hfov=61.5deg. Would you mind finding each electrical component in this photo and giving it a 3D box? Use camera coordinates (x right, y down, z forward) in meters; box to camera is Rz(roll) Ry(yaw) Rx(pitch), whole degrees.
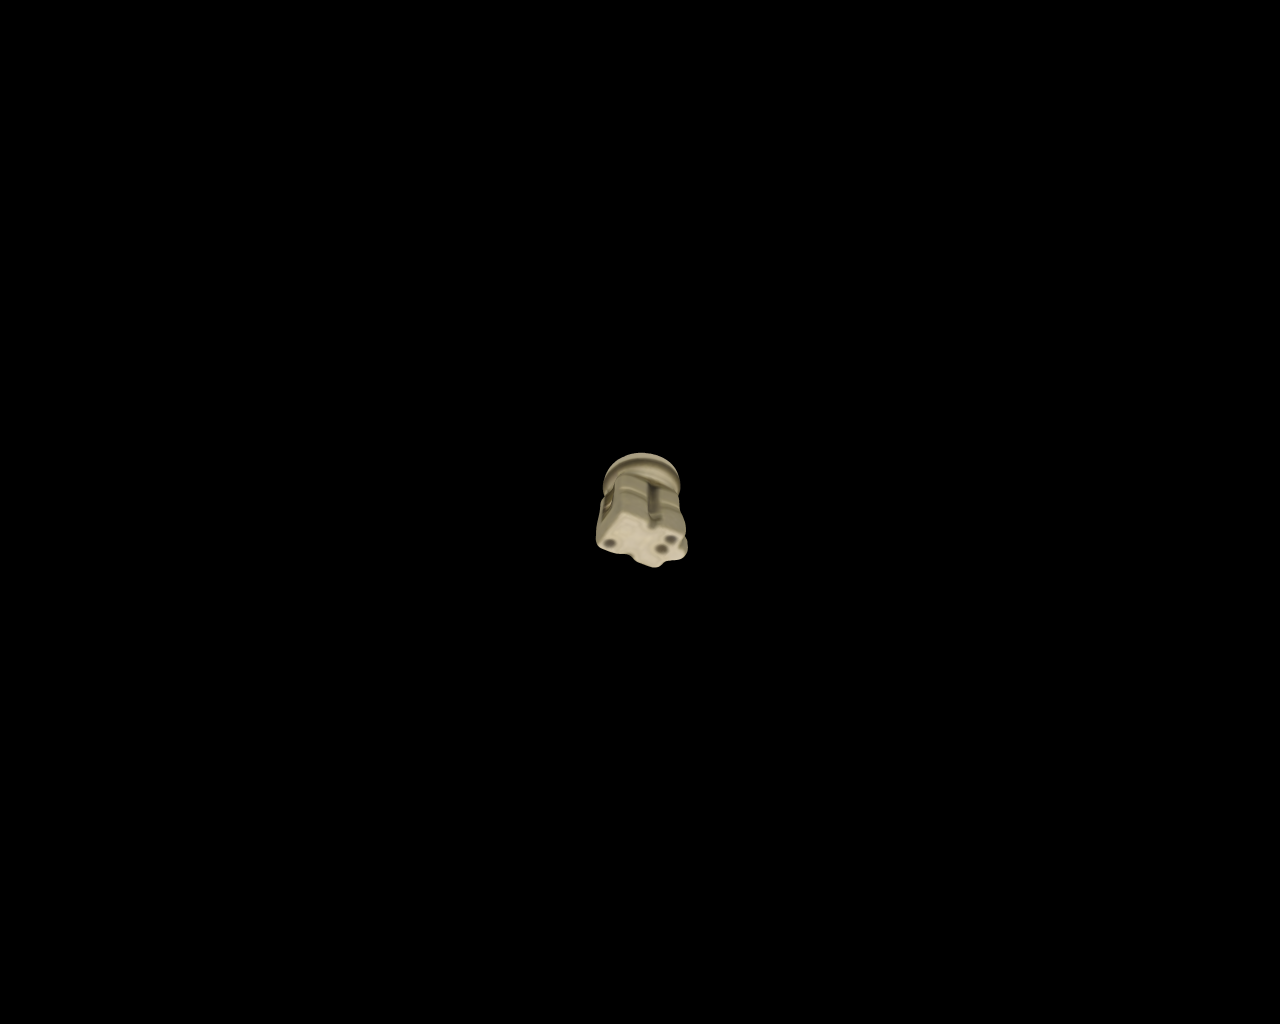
[{"bbox_3d":[0.001,-0.003,0.650,0.066,0.055,0.048,22,-48,-21],"label":"electrical component"}]
